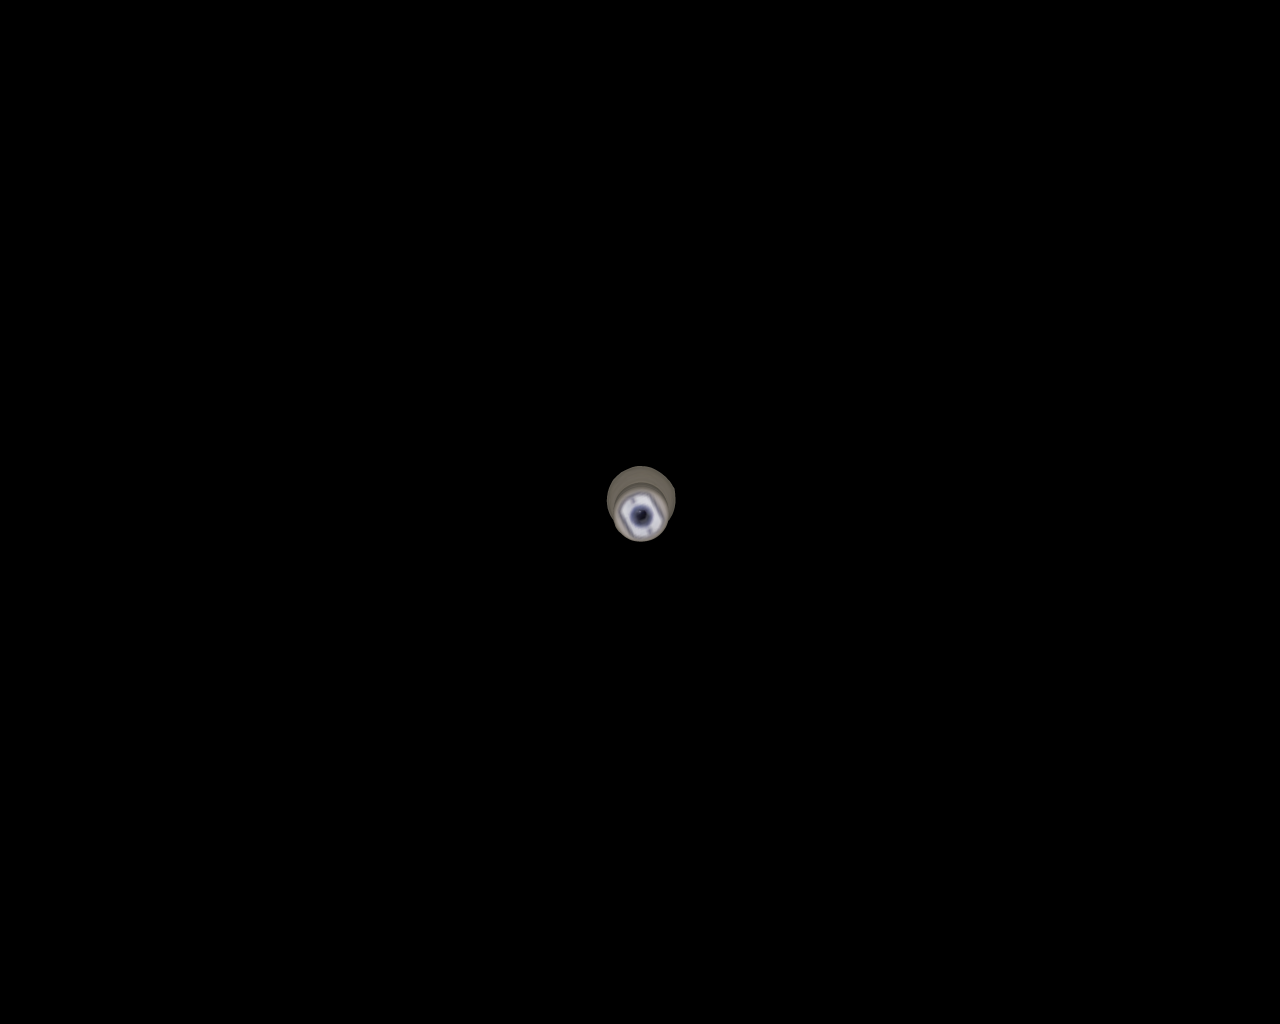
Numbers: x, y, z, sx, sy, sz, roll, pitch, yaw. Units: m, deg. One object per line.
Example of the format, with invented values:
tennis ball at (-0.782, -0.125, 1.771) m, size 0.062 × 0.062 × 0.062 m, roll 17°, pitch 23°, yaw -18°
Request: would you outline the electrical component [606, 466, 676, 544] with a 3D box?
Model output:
electrical component at (0.001, -0.003, 0.650) m, size 0.044 × 0.044 × 0.065 m, roll 0°, pitch 9°, yaw 0°
